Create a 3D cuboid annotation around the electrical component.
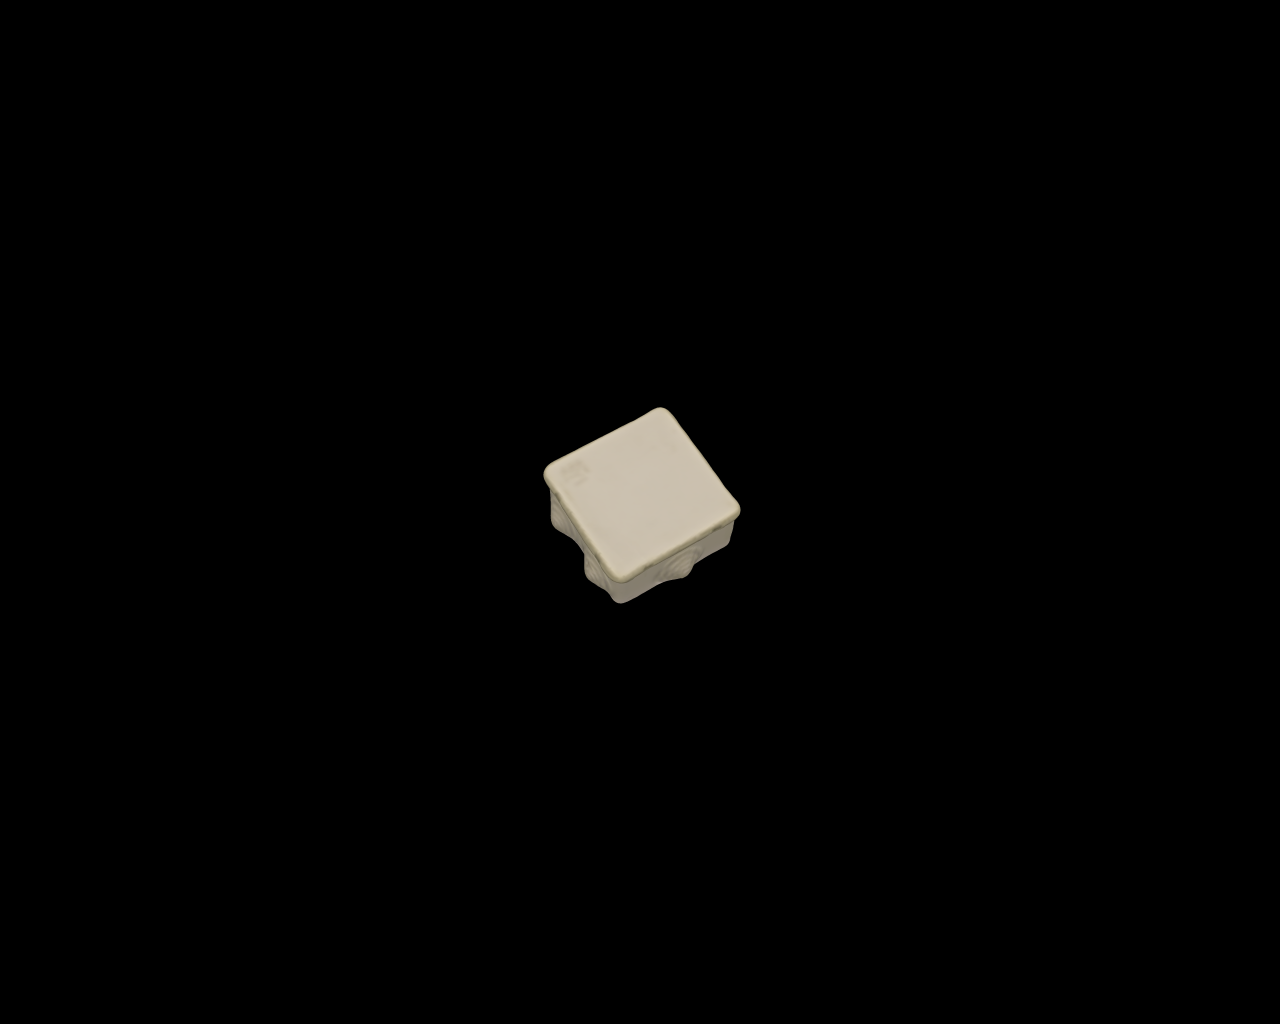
[{"bbox_3d":[0.001,-0.003,0.650,0.100,0.100,0.048,-29,-24,-14],"label":"electrical component"}]
